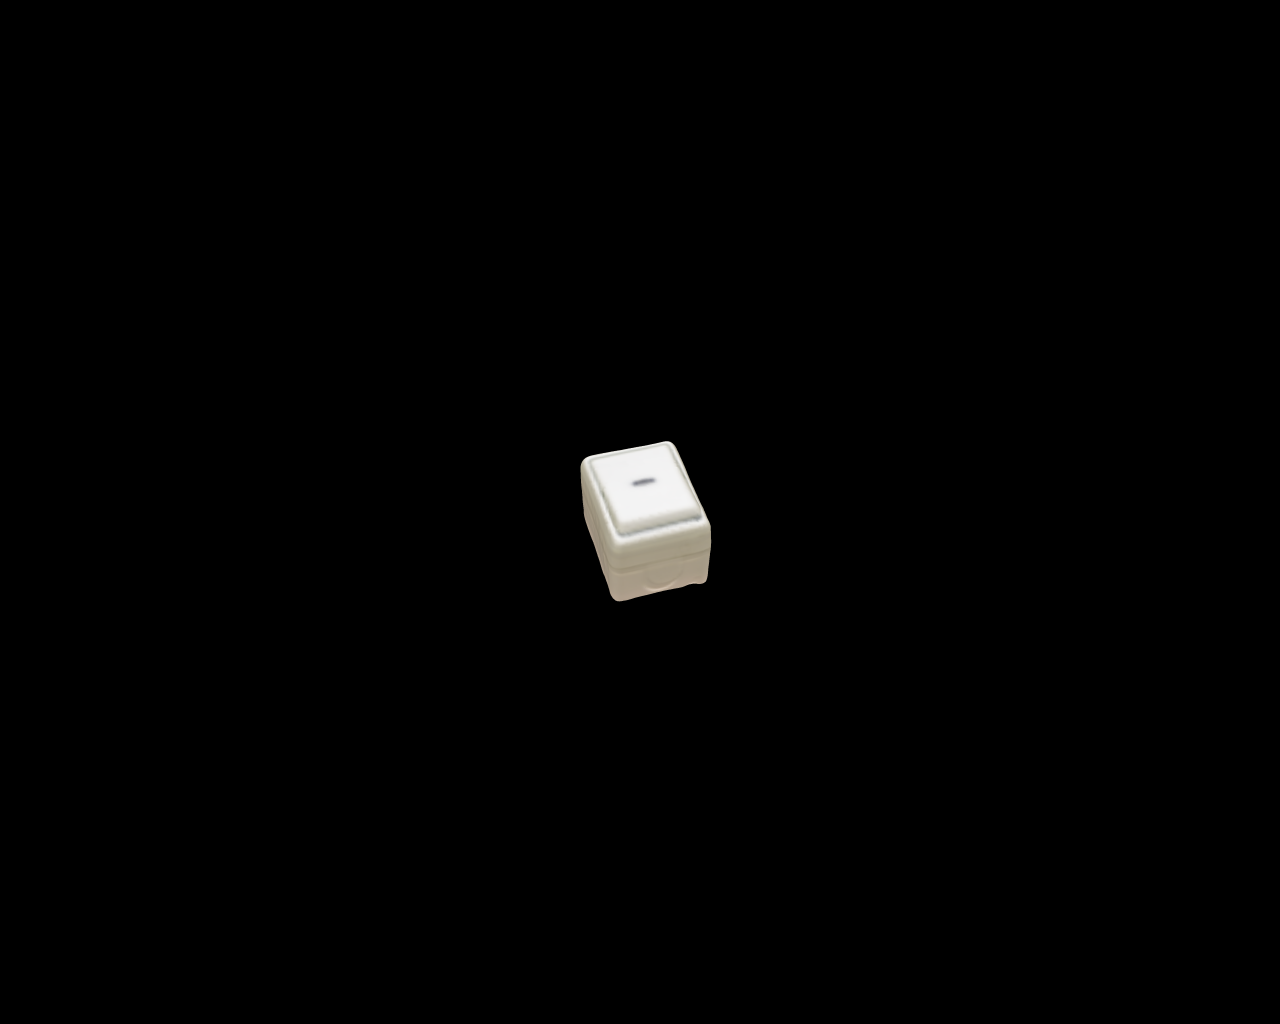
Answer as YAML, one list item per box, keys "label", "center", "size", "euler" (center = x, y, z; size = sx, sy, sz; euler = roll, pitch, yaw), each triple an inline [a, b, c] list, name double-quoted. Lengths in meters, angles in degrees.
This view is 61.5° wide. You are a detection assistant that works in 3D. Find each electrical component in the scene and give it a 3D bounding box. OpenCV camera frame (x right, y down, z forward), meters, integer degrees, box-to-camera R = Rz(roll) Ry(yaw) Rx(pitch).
- label: "electrical component"
  center: [0.001, -0.003, 0.650]
  size: [0.062, 0.061, 0.096]
  euler: [-11, 47, -11]
